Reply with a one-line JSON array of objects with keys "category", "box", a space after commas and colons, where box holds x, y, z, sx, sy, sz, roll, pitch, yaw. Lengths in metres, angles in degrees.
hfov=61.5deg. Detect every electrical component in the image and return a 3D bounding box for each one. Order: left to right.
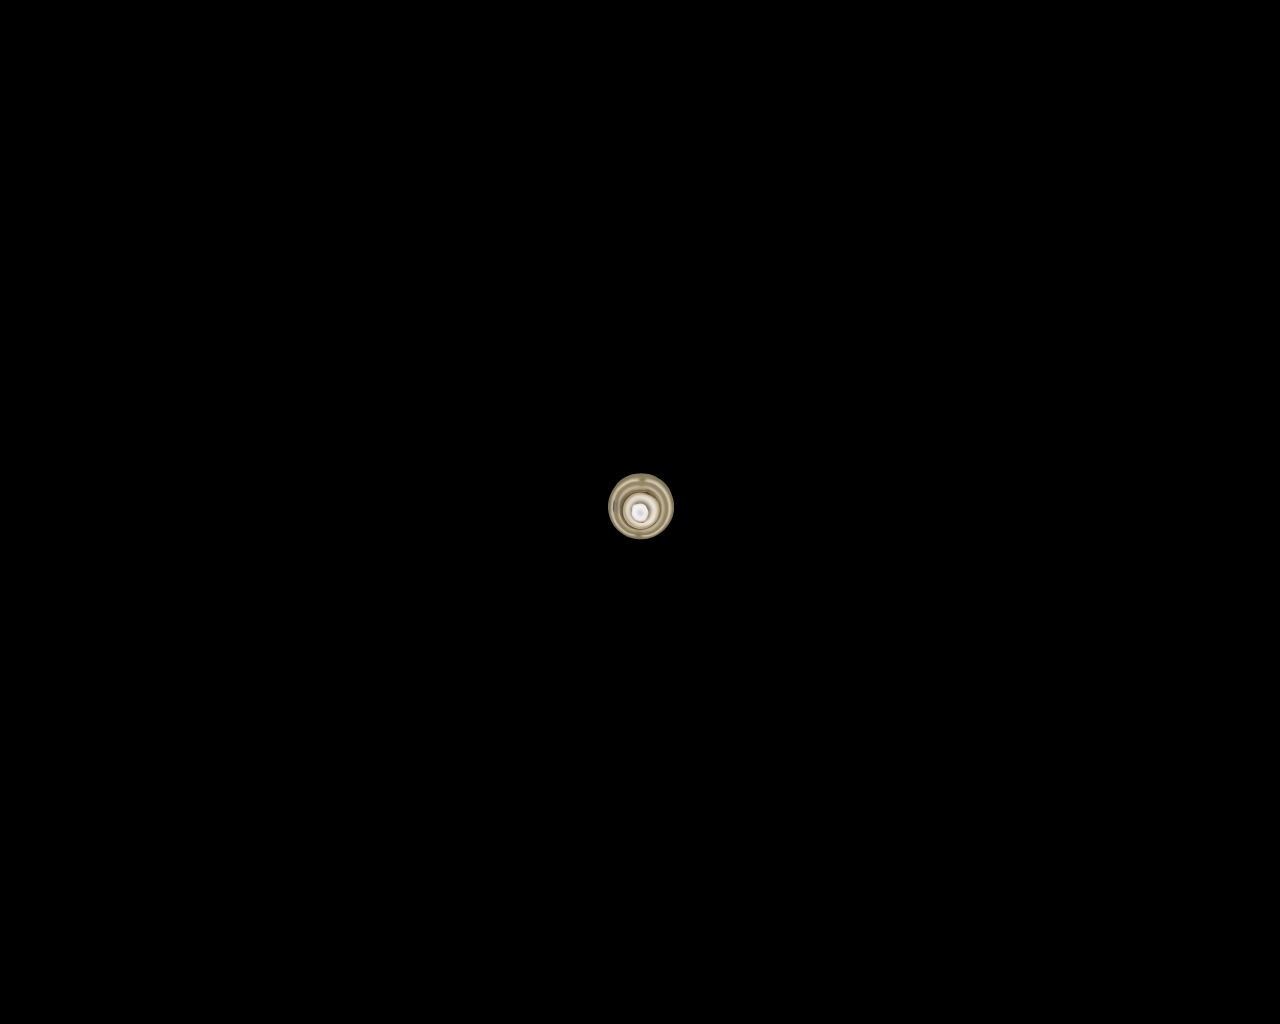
[{"category": "electrical component", "box": [0.001, -0.003, 0.650, 0.040, 0.040, 0.078, 0, 4, 0]}]
